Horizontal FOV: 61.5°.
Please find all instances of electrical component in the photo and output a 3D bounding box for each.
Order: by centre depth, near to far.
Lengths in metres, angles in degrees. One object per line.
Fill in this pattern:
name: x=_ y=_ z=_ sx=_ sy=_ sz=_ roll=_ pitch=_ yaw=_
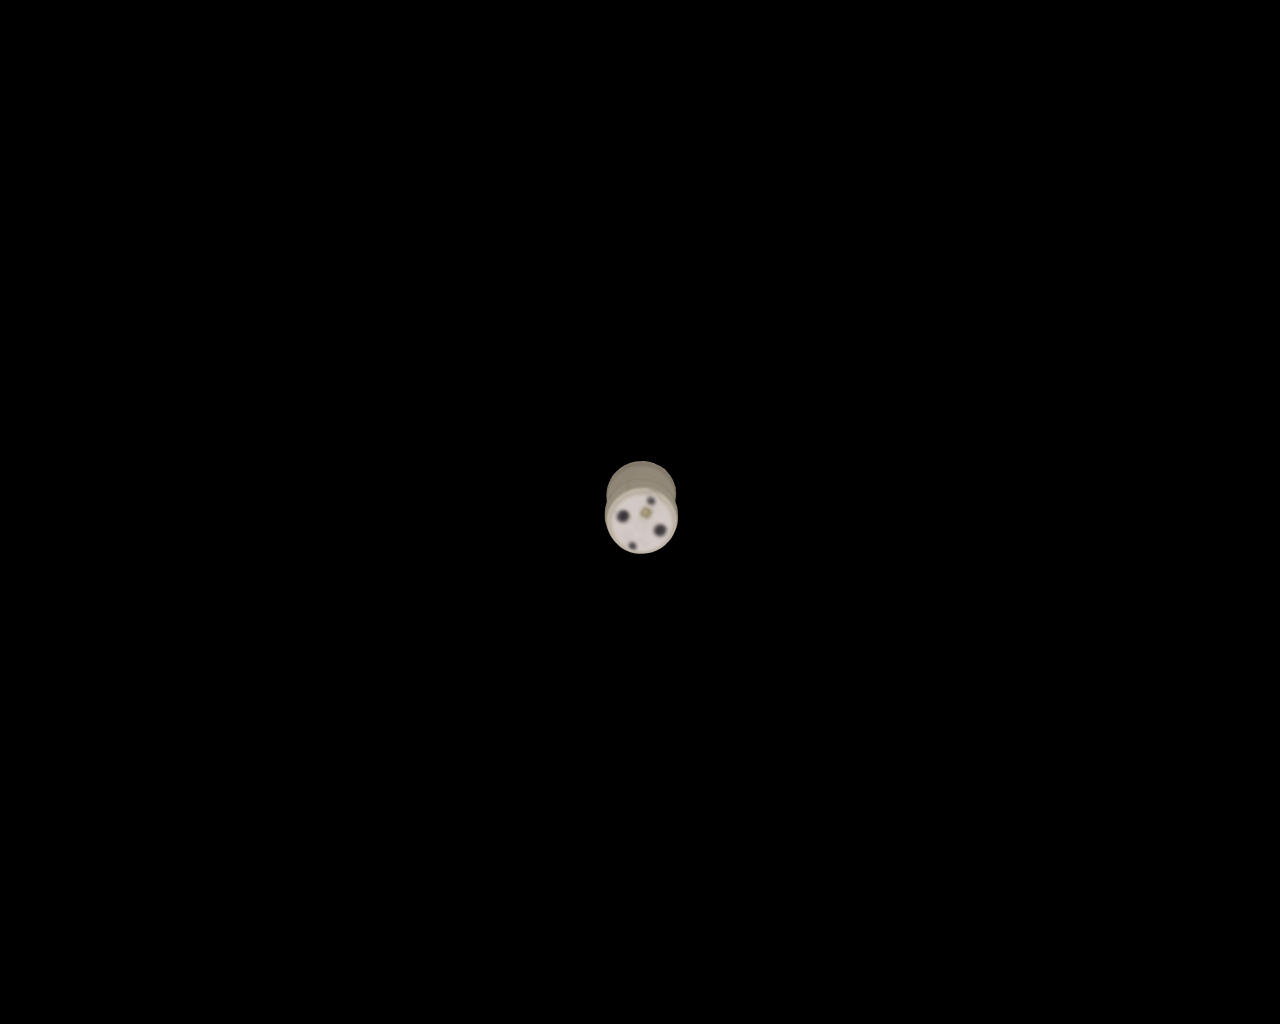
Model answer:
electrical component: x=0.001 y=-0.003 z=0.650 sx=0.045 sy=0.044 sz=0.055 roll=0 pitch=19 yaw=0
